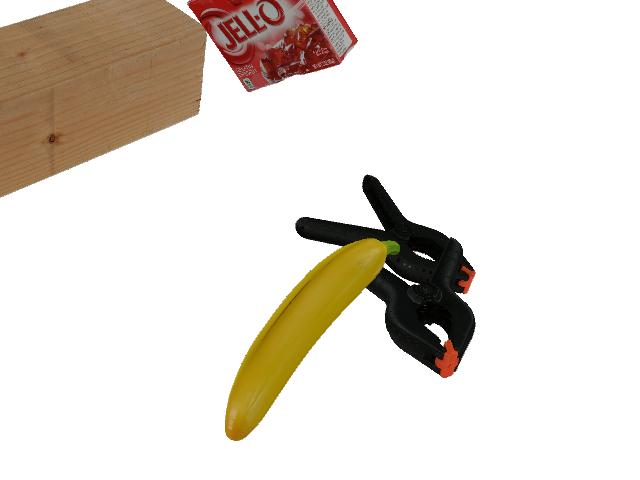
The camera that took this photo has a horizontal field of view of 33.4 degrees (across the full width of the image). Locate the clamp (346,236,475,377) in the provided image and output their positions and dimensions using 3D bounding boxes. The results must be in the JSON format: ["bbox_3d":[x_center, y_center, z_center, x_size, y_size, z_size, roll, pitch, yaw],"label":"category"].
[{"bbox_3d":[0.099,0.052,0.963,0.120,0.039,0.171,-15,44,-15],"label":"clamp"}]

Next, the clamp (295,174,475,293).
[{"bbox_3d":[0.084,0.002,1.266,0.210,0.036,0.164,36,41,25],"label":"clamp"}]

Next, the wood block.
[{"bbox_3d":[-0.200,-0.125,0.861,0.090,0.091,0.205,36,45,27],"label":"wood block"}]

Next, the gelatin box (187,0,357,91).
[{"bbox_3d":[-0.032,-0.139,0.680,0.089,0.073,0.030,-8,36,43],"label":"gelatin box"}]

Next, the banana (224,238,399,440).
[{"bbox_3d":[-0.009,0.065,0.789,0.037,0.197,0.069,36,-10,37],"label":"banana"}]
